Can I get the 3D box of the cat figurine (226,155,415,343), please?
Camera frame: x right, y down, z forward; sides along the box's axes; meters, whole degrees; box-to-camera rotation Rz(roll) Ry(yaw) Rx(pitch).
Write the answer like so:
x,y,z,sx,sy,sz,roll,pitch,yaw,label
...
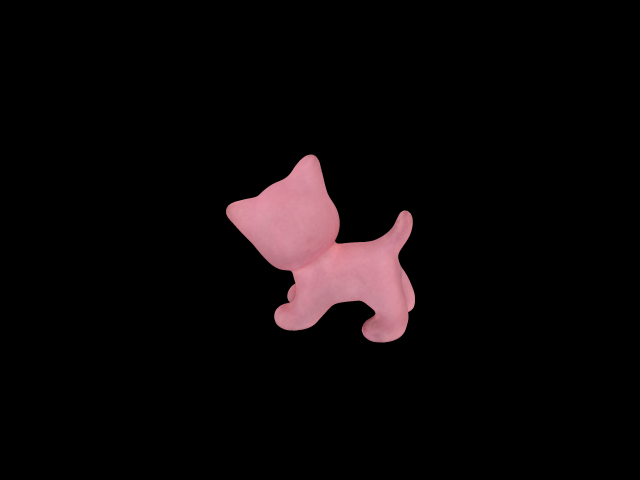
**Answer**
x,y,z,sx,sy,sz,roll,pitch,yaw,label
0.004,0.001,0.400,0.127,0.118,0.067,4,20,11,cat figurine
